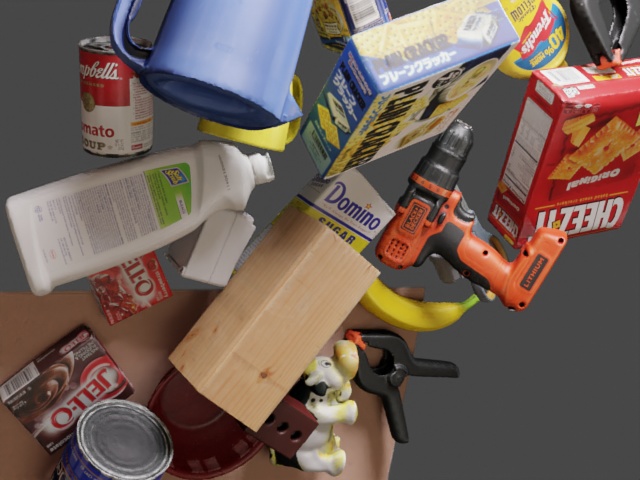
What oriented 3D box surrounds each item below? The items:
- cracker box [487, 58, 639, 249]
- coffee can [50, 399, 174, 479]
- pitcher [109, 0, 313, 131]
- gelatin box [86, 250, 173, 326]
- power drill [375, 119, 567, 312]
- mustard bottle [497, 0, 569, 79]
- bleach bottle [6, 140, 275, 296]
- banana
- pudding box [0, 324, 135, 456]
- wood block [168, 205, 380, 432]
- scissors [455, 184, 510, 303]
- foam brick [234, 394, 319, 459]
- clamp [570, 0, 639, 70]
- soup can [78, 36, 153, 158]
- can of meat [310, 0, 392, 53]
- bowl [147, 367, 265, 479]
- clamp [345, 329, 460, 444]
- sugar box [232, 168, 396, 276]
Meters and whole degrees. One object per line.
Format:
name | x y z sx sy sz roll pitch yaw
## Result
cracker box | 0.303 -0.099 1.243 0.164 0.072 0.214 -10 132 -23
coffee can | -0.224 0.249 1.105 0.102 0.103 0.140 8 130 -30
pitcher | -0.074 -0.232 0.961 0.149 0.145 0.243 31 73 -60
gelatin box | -0.201 0.033 1.095 0.073 0.030 0.089 -26 121 -16
power drill | 0.179 -0.019 1.203 0.187 0.057 0.184 29 104 4
mustard bottle | 0.225 -0.236 1.184 0.096 0.058 0.191 -47 125 -7
bleach bottle | -0.165 -0.030 1.027 0.250 0.068 0.102 -16 100 -7
banana | 0.096 0.070 1.263 0.197 0.037 0.070 18 100 -31
pudding box | -0.263 0.156 1.110 0.113 0.039 0.090 -36 124 -9
wood block | -0.047 0.078 1.097 0.090 0.090 0.206 41 85 -32
scissors | 0.175 -0.005 1.257 0.201 0.016 0.096 50 46 -35
foam brick | -0.051 0.193 1.162 0.078 0.051 0.053 38 91 -35
clamp | 0.306 -0.295 1.175 0.164 0.036 0.210 10 80 -26
soup can | -0.191 -0.135 1.004 0.068 0.069 0.102 -8 115 -25
can of meat | 0.026 -0.232 1.052 0.057 0.102 0.084 -29 118 -14
bowl | -0.126 0.183 1.184 0.161 0.055 0.162 -11 116 -23
clamp | 0.085 0.172 1.297 0.171 0.039 0.120 33 81 -28
sugar box | -0.008 0.001 1.173 0.176 0.048 0.093 -46 124 -2
